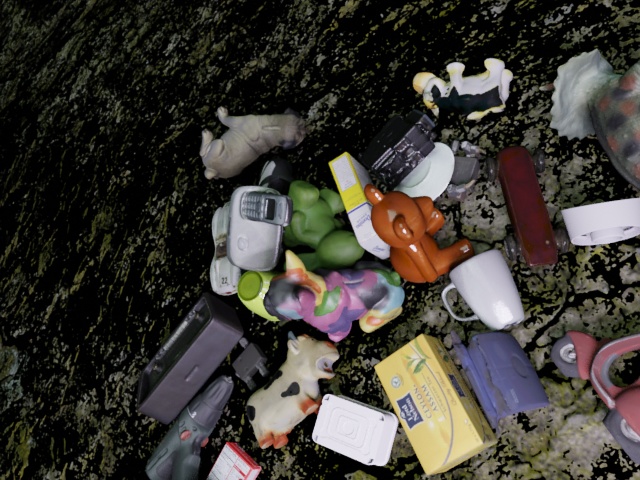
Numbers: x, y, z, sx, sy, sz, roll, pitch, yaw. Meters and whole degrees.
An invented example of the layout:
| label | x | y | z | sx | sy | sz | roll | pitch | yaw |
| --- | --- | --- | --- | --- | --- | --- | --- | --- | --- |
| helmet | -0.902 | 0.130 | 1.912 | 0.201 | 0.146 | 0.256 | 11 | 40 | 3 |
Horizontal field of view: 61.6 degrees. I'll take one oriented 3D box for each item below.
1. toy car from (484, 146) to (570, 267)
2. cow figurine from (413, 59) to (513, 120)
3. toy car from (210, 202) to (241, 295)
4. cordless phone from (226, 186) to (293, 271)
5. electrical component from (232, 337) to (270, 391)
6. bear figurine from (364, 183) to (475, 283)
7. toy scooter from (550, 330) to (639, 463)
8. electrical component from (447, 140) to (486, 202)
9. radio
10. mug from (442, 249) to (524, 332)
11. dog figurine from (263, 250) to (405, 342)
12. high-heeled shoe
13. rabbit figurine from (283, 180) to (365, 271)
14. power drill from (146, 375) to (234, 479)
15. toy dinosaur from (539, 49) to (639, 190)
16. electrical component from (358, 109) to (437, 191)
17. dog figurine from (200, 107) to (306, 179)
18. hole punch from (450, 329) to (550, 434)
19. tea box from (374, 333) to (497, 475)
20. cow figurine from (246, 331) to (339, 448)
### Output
| label | x | y | z | sx | sy | sz | roll | pitch | yaw |
| --- | --- | --- | --- | --- | --- | --- | --- | --- | --- |
| toy car | 0.310 | -0.052 | 0.812 | 0.089 | 0.053 | 0.202 | -10 | 66 | 6 |
| cow figurine | 0.238 | -0.250 | 0.928 | 0.168 | 0.068 | 0.098 | 3 | 79 | 34 |
| toy car | -0.182 | 0.012 | 1.086 | 0.074 | 0.056 | 0.202 | -15 | 64 | 26 |
| cordless phone | -0.087 | -0.015 | 0.895 | 0.184 | 0.089 | 0.146 | 13 | 99 | 62 |
| electrical component | -0.132 | 0.226 | 0.991 | 0.063 | 0.021 | 0.094 | -48 | 55 | 7 |
| bear figurine | 0.144 | -0.021 | 0.797 | 0.132 | 0.195 | 0.120 | -33 | 53 | -6 |
| toy scooter | 0.391 | 0.170 | 0.663 | 0.135 | 0.075 | 0.184 | -38 | 51 | 12 |
| electrical component | 0.232 | -0.117 | 0.889 | 0.078 | 0.045 | 0.102 | 22 | 83 | 34 |
| radio | -0.246 | 0.215 | 1.006 | 0.229 | 0.073 | 0.131 | -49 | 26 | 5 |
| mug | 0.240 | 0.084 | 0.785 | 0.109 | 0.080 | 0.107 | -31 | 67 | 12 |
| dog figurine | 0.021 | 0.077 | 0.825 | 0.192 | 0.219 | 0.108 | -22 | 63 | 13 |
| high-heeled shoe | -0.119 | -0.046 | 1.064 | 0.145 | 0.086 | 0.248 | 32 | 91 | 48 |
| rabbit figurine | -0.002 | -0.003 | 0.941 | 0.159 | 0.121 | 0.170 | -54 | 51 | 10 |
| power drill | -0.216 | 0.371 | 0.922 | 0.232 | 0.086 | 0.207 | -48 | 37 | 13 |
| toy dinosaur | 0.455 | -0.137 | 0.724 | 0.192 | 0.131 | 0.405 | -38 | 60 | 28 |
| electrical component | 0.137 | -0.162 | 0.930 | 0.134 | 0.058 | 0.115 | -47 | 24 | 8 |
| dog figurine | -0.135 | -0.190 | 1.099 | 0.191 | 0.121 | 0.172 | 10 | 79 | 32 |
| hole punch | 0.244 | 0.184 | 0.726 | 0.092 | 0.115 | 0.142 | -24 | 61 | 12 |
| tea box | 0.163 | 0.233 | 0.774 | 0.098 | 0.068 | 0.170 | -41 | 56 | 19 |
| cow figurine | -0.045 | 0.241 | 0.898 | 0.195 | 0.085 | 0.127 | -44 | 61 | 10 |
